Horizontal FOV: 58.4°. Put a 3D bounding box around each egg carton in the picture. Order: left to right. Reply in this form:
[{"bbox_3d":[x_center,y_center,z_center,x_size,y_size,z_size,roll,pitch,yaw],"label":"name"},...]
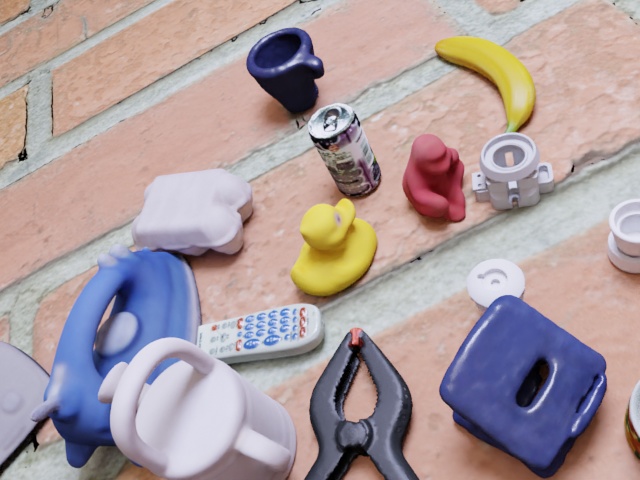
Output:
[{"bbox_3d":[-0.156,-0.030,0.702,0.150,0.070,0.107,-5,55,22],"label":"egg carton"}]

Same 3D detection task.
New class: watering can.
[{"bbox_3d":[-0.108,0.148,0.472,0.172,0.195,0.101,-10,54,19],"label":"watering can"}]

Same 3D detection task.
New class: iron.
[{"bbox_3d":[-0.207,0.092,0.592,0.118,0.142,0.258,-9,54,19],"label":"iron"}]

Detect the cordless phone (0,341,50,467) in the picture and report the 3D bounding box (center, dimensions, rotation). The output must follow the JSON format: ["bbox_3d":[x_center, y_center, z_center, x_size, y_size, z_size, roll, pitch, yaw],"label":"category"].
[{"bbox_3d":[-0.389,0.164,0.596,0.093,0.186,0.148,26,70,36],"label":"cordless phone"}]

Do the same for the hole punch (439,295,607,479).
[{"bbox_3d":[0.160,0.111,0.444,0.100,0.091,0.109,26,71,36],"label":"hole punch"}]

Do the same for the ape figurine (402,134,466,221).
[{"bbox_3d":[0.117,-0.071,0.591,0.075,0.092,0.078,30,73,37],"label":"ape figurine"}]

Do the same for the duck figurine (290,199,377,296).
[{"bbox_3d":[0.005,0.002,0.595,0.104,0.086,0.077,-44,51,-9],"label":"duck figurine"}]

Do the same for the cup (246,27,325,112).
[{"bbox_3d":[-0.029,-0.215,0.758,0.117,0.095,0.092,24,69,35],"label":"cup"}]
